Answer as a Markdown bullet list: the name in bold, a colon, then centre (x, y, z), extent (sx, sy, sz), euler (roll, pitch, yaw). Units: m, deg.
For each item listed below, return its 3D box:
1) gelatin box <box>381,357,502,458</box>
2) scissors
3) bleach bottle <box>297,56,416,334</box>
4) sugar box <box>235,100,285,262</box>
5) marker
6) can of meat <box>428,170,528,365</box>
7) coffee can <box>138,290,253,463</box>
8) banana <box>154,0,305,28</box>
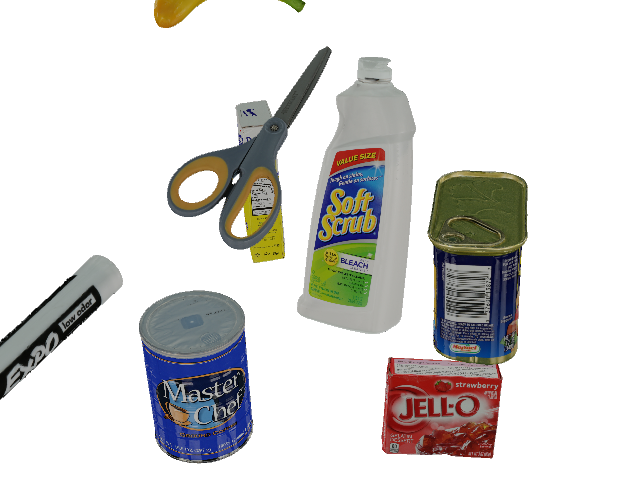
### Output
- **gelatin box**: centre (0.095, 0.132, 0.841), extent (0.089, 0.073, 0.030), euler (3, 23, 1)
- **scissors**: centre (-0.056, -0.081, 0.832), extent (0.096, 0.201, 0.016), euler (8, -32, 7)
- **bleach bottle**: centre (0.035, -0.044, 0.994), extent (0.103, 0.251, 0.068), euler (13, 20, 29)
- **sugar box**: centre (-0.074, -0.072, 1.294), extent (0.048, 0.176, 0.093), euler (-9, 25, -6)
- **marker**: centre (-0.127, 0.048, 0.442), extent (0.020, 0.020, 0.121), euler (0, 35, 40)
- **can of meat**: centre (0.098, 0.016, 0.664), extent (0.057, 0.084, 0.102), euler (2, 29, 10)
- **coffee can**: centre (-0.122, 0.136, 1.067), extent (0.103, 0.140, 0.103), euler (-1, 32, 1)
- **banana**: centre (-0.094, -0.240, 1.007), extent (0.197, 0.070, 0.037), euler (-22, -28, -46)
